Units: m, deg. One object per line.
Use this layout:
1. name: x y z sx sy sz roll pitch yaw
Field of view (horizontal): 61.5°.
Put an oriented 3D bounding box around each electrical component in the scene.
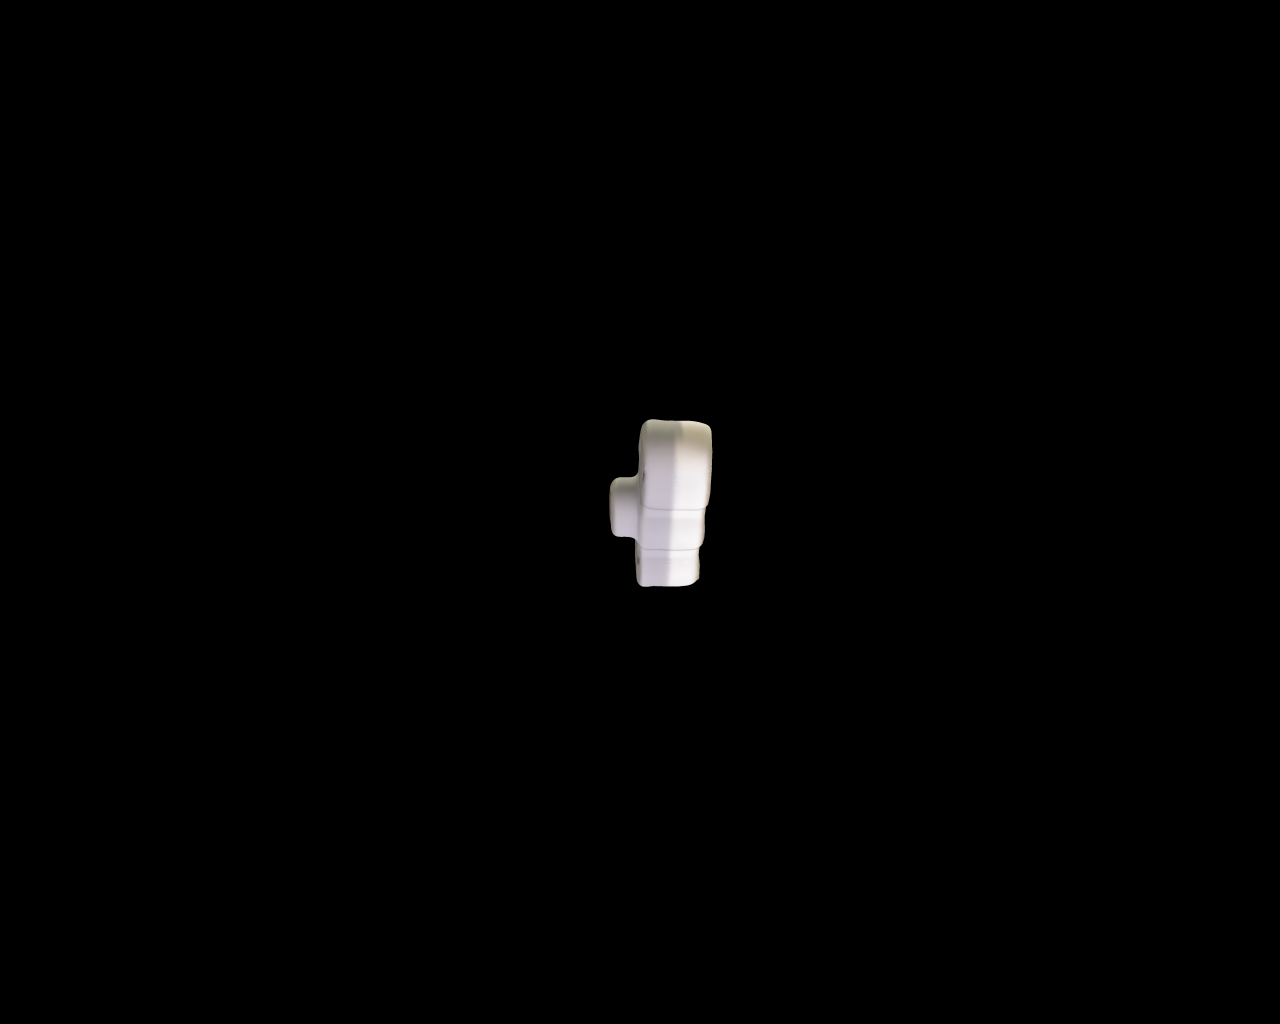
1. electrical component: 0.001 -0.003 0.650 0.074 0.052 0.138 1 -34 -2
